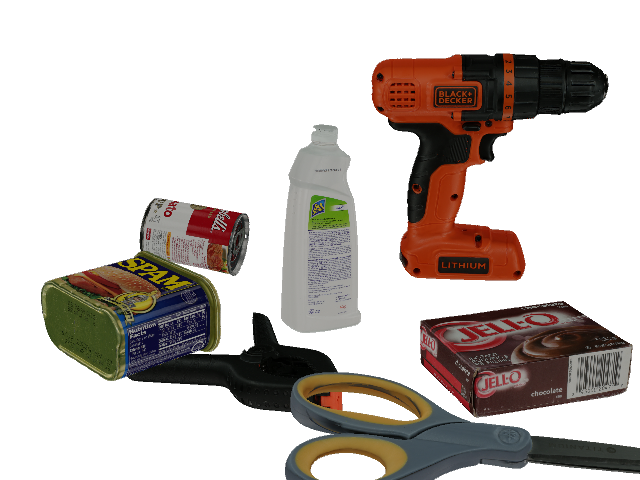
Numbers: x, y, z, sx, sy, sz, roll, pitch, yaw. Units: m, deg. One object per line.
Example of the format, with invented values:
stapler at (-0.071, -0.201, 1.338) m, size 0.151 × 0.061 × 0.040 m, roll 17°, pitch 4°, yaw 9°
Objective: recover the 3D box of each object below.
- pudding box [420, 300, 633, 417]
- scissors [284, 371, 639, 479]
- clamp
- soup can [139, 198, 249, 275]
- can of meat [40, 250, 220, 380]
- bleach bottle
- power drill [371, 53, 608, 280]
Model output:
pudding box at (0.133, 0.076, 0.707) m, size 0.113 × 0.039 × 0.090 m, roll -5°, pitch 18°, yaw -16°
scissors at (0.072, 0.102, 0.479) m, size 0.202 × 0.016 × 0.096 m, roll 13°, pitch 32°, yaw 22°
clamp at (-0.051, 0.110, 0.957) m, size 0.210 × 0.036 × 0.164 m, roll 10°, pitch 21°, yaw 39°
soup can at (-0.134, -0.004, 1.145) m, size 0.102 × 0.068 × 0.068 m, roll 11°, pitch 2°, yaw 10°
can of meat at (-0.134, 0.052, 0.747) m, size 0.083 × 0.057 × 0.102 m, roll -17°, pitch 27°, yaw -42°
bleach bottle at (0.006, -0.016, 1.307) m, size 0.102 × 0.251 × 0.068 m, roll -7°, pitch 20°, yaw -30°
power drill at (0.134, -0.061, 0.871) m, size 0.184 × 0.188 × 0.057 m, roll 2°, pitch 24°, yaw 7°
